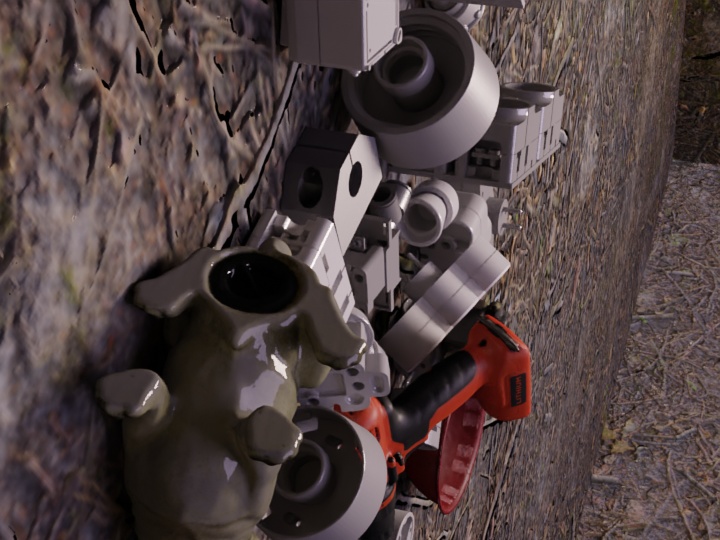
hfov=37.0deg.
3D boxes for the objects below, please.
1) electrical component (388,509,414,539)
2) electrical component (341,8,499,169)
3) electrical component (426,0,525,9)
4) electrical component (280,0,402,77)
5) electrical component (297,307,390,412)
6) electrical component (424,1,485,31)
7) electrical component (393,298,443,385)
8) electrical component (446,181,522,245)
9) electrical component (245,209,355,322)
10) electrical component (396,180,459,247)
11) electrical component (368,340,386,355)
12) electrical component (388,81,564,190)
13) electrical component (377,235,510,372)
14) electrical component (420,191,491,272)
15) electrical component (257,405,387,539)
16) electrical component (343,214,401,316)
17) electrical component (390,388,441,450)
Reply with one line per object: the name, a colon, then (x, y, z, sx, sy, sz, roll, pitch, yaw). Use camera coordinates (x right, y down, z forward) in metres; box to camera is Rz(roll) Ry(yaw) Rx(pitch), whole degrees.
electrical component: (0.018, 0.241, 0.974, 0.055, 0.047, 0.055, 11, 90, -70)
electrical component: (0.038, -0.132, 0.758, 0.060, 0.108, 0.108, 41, 61, -61)
electrical component: (0.053, -0.254, 0.730, 0.186, 0.105, 0.060, 43, 60, -67)
electrical component: (-0.013, -0.166, 0.661, 0.061, 0.061, 0.096, -52, 147, -53)
electrical component: (-0.019, 0.060, 0.749, 0.057, 0.078, 0.058, -90, 172, -45)
electrical component: (0.073, -0.226, 0.894, 0.062, 0.048, 0.048, 11, 89, -63)
electrical component: (0.055, 0.075, 0.997, 0.079, 0.043, 0.077, -53, 148, -51)
electrical component: (0.127, -0.056, 1.082, 0.052, 0.074, 0.138, -55, 149, -49)
electrical component: (-0.042, 0.014, 0.689, 0.089, 0.050, 0.055, 76, 31, -50)
electrical component: (0.059, -0.051, 0.941, 0.055, 0.045, 0.045, -48, 143, -56)
electrical component: (-0.001, 0.067, 0.853, 0.061, 0.035, 0.035, 57, 47, -60)
electrical component: (0.108, -0.128, 0.948, 0.186, 0.105, 0.060, -38, 134, -62)
electrical component: (0.062, 0.017, 0.951, 0.138, 0.074, 0.052, -45, 177, -18)
electrical component: (0.092, -0.026, 1.031, 0.059, 0.054, 0.095, -58, 151, -46)
electrical component: (-0.031, 0.141, 0.720, 0.064, 0.099, 0.099, 53, 50, -56)
electrical component: (0.000, 0.000, 0.810, 0.063, 0.042, 0.081, -52, 146, -50)
electrical component: (0.050, 0.138, 1.001, 0.055, 0.055, 0.047, 50, 50, -65)
